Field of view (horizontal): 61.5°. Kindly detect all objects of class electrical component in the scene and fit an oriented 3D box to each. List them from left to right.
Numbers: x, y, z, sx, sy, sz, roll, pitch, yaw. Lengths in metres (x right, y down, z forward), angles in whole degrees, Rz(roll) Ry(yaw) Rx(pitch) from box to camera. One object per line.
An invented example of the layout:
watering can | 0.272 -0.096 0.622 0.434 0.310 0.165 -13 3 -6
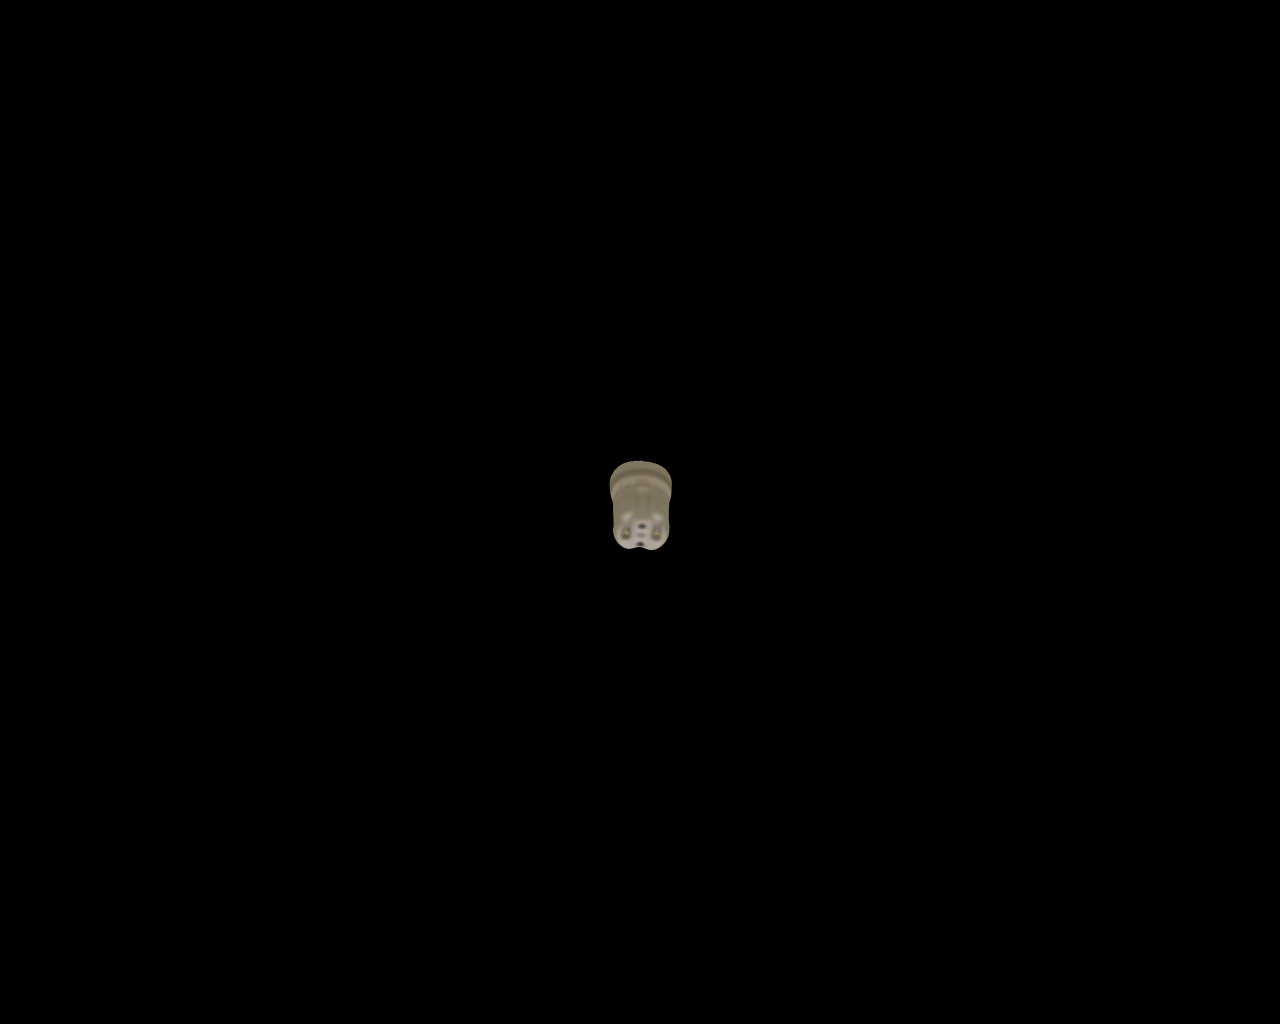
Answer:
electrical component | 0.001 -0.003 0.650 0.040 0.046 0.040 0 -39 0
